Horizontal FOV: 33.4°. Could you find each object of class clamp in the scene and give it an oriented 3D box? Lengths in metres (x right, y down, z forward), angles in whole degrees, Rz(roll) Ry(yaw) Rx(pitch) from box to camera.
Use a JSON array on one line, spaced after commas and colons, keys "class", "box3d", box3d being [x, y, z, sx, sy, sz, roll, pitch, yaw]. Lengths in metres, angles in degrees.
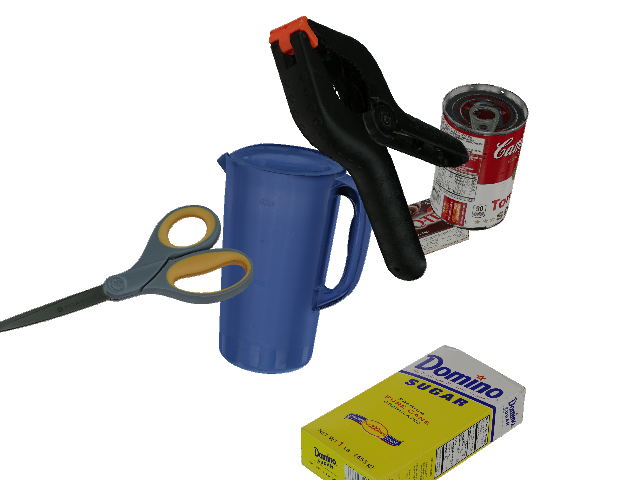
[{"class": "clamp", "box3d": [0.028, -0.059, 0.653, 0.039, 0.120, 0.171, -25, -51, 38]}]

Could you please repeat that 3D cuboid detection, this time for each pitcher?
[{"class": "pitcher", "box3d": [-0.040, 0.022, 1.180, 0.144, 0.243, 0.149, 0, 19, -21]}]

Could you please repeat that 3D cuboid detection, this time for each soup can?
[{"class": "soup can", "box3d": [0.128, -0.067, 0.874, 0.068, 0.102, 0.068, 2, 41, -2]}]

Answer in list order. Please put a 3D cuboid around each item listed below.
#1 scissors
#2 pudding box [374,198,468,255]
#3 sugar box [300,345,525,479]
[{"class": "scissors", "box3d": [-0.153, 0.019, 0.829, 0.201, 0.096, 0.016, -5, -32, -14]}, {"class": "pudding box", "box3d": [0.148, -0.018, 1.562, 0.113, 0.039, 0.090, -20, 33, -29]}, {"class": "sugar box", "box3d": [0.079, 0.152, 0.883, 0.175, 0.048, 0.093, -27, 39, -35]}]
